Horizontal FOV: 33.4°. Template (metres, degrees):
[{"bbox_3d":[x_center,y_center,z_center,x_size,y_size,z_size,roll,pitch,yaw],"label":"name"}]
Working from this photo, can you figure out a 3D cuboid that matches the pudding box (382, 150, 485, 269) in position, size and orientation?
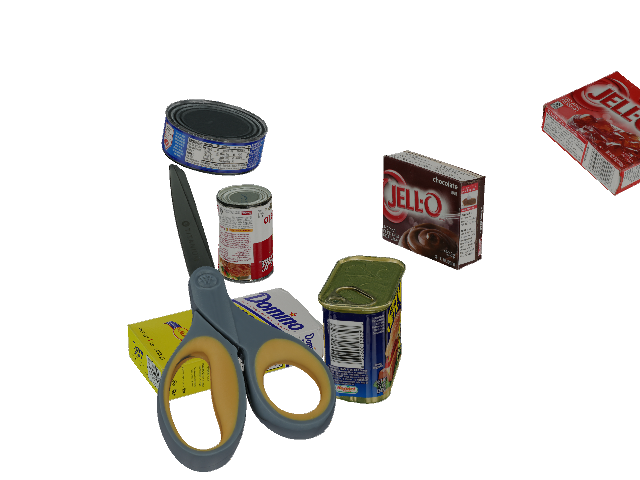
[{"bbox_3d":[0.109,-0.032,1.047,0.039,0.090,0.114,-19,27,-36],"label":"pudding box"}]

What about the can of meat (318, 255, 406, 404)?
[{"bbox_3d":[0.035,0.070,0.847,0.057,0.084,0.102,3,21,12],"label":"can of meat"}]

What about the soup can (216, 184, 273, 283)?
[{"bbox_3d":[-0.091,-0.009,1.284,0.068,0.102,0.068,0,26,0],"label":"soup can"}]

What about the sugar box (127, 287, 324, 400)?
[{"bbox_3d":[-0.094,0.101,1.069,0.176,0.048,0.093,-16,33,-26],"label":"sugar box"}]

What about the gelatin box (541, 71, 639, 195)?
[{"bbox_3d":[0.222,-0.083,0.801,0.073,0.030,0.089,-25,52,-18],"label":"gelatin box"}]

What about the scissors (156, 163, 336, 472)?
[{"bbox_3d":[-0.041,0.032,0.561,0.096,0.201,0.016,4,-44,-5],"label":"scissors"}]

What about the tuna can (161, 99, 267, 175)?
[{"bbox_3d":[-0.089,-0.087,0.894,0.086,0.034,0.086,11,26,-5],"label":"tuna can"}]
